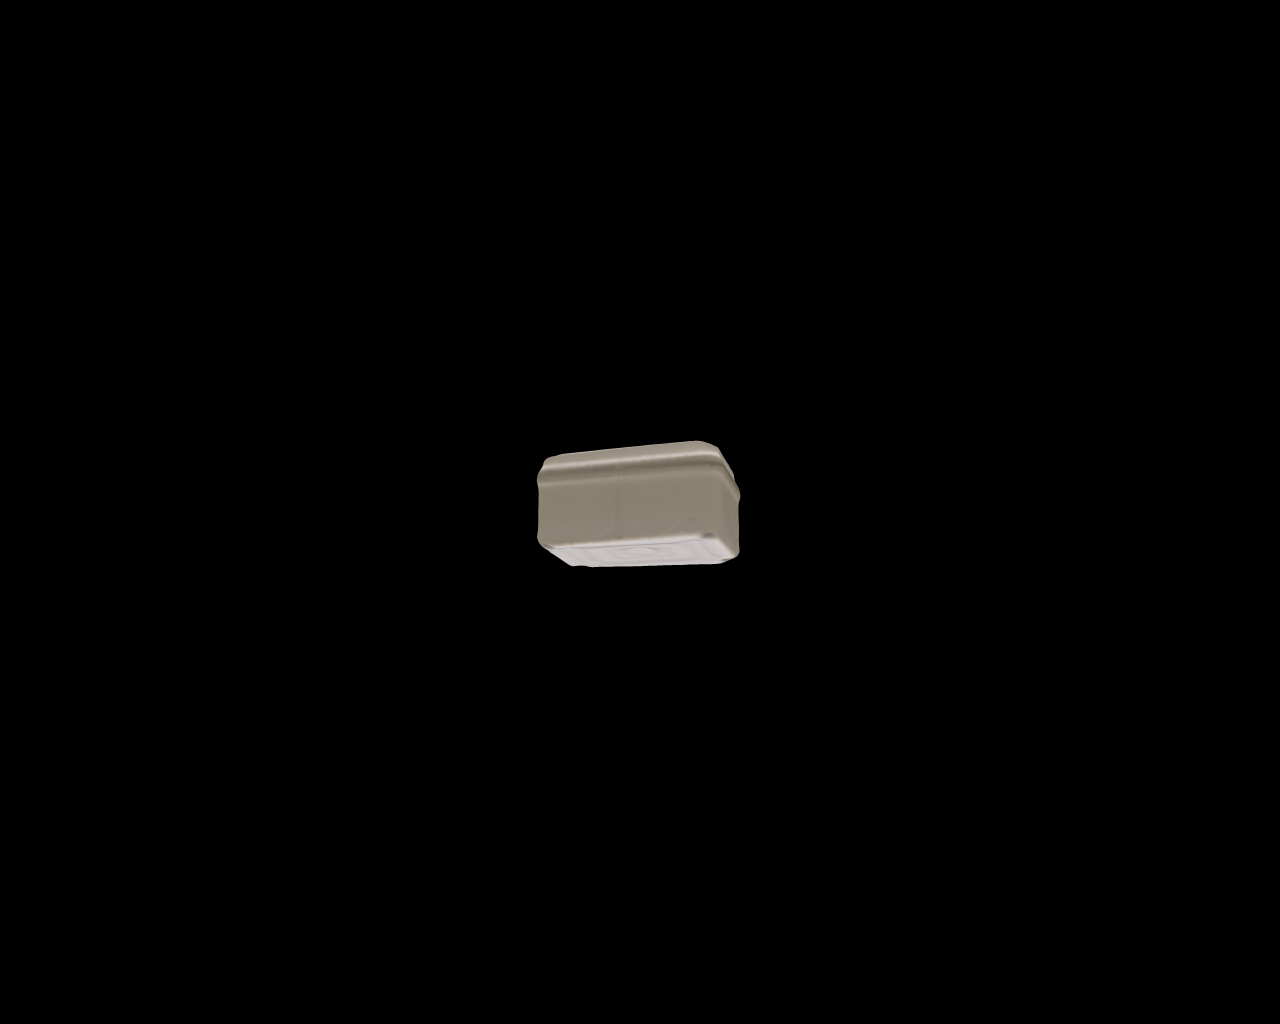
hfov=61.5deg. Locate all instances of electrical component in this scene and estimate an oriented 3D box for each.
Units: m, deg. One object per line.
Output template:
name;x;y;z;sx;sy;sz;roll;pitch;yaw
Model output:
electrical component;0.001;-0.003;0.650;0.113;0.057;0.078;-4;-15;14
